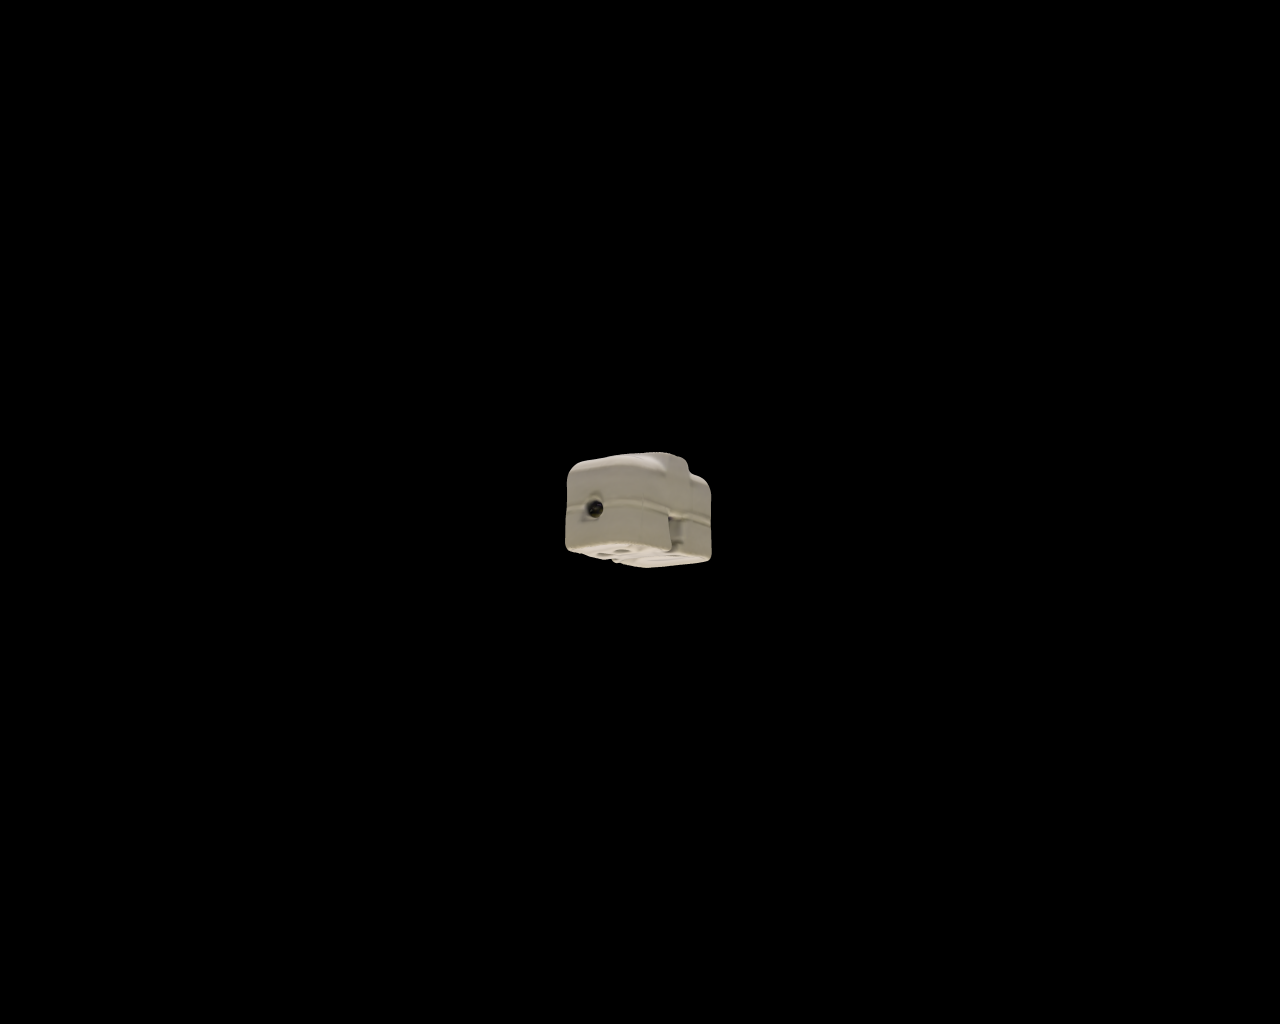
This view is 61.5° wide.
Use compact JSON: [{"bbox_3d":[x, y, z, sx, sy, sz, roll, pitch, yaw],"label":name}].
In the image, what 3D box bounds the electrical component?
[{"bbox_3d":[0.001,-0.003,0.650,0.053,0.059,0.095,-8,-14,35],"label":"electrical component"}]
